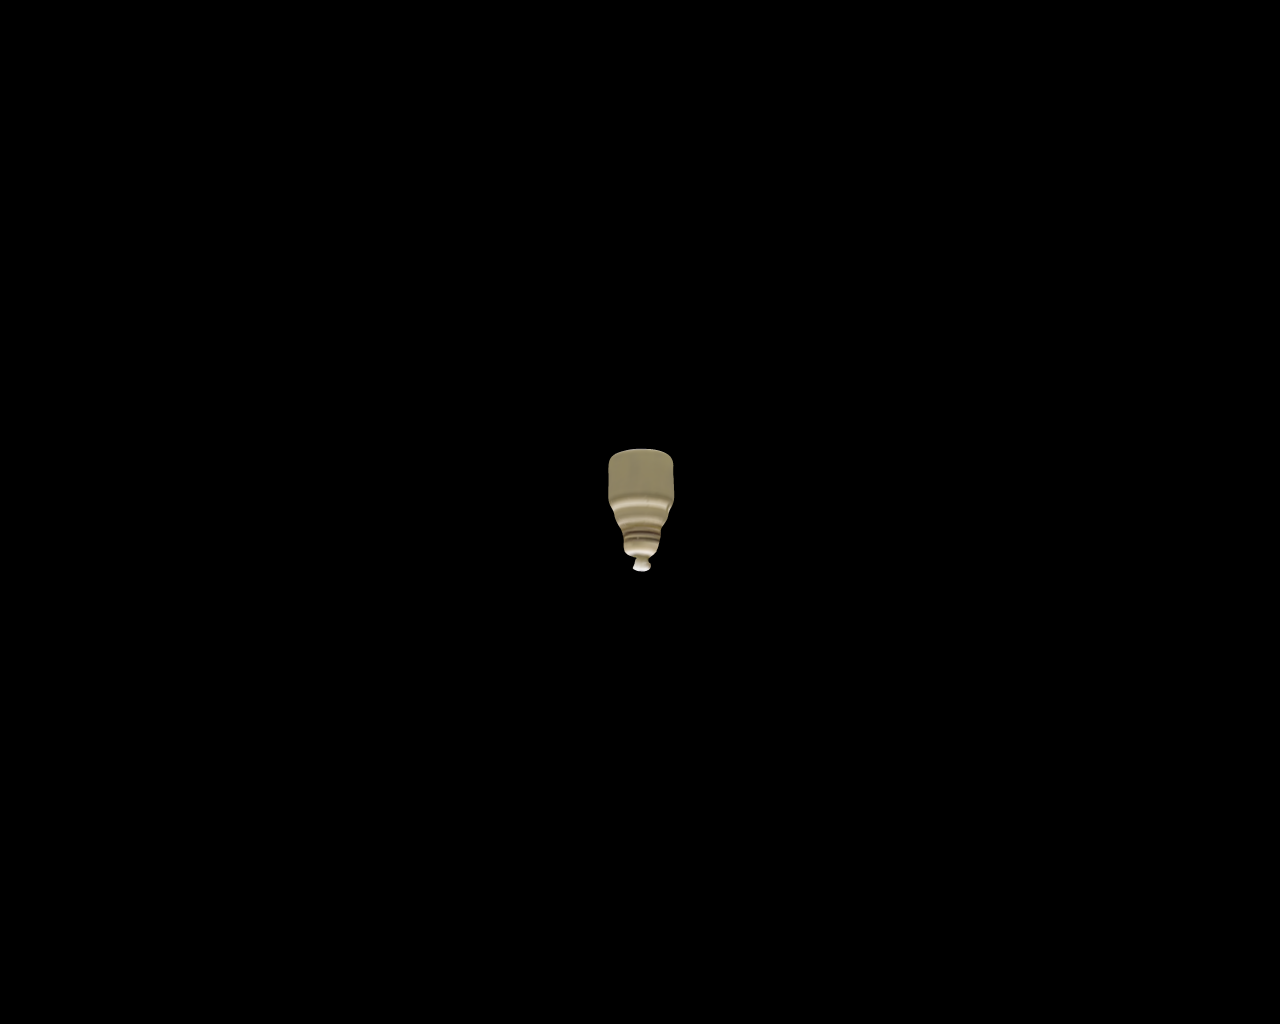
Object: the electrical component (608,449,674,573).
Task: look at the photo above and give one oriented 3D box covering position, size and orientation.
[{"bbox_3d":[0.001,-0.003,0.650,0.040,0.078,0.040,0,-15,0],"label":"electrical component"}]
